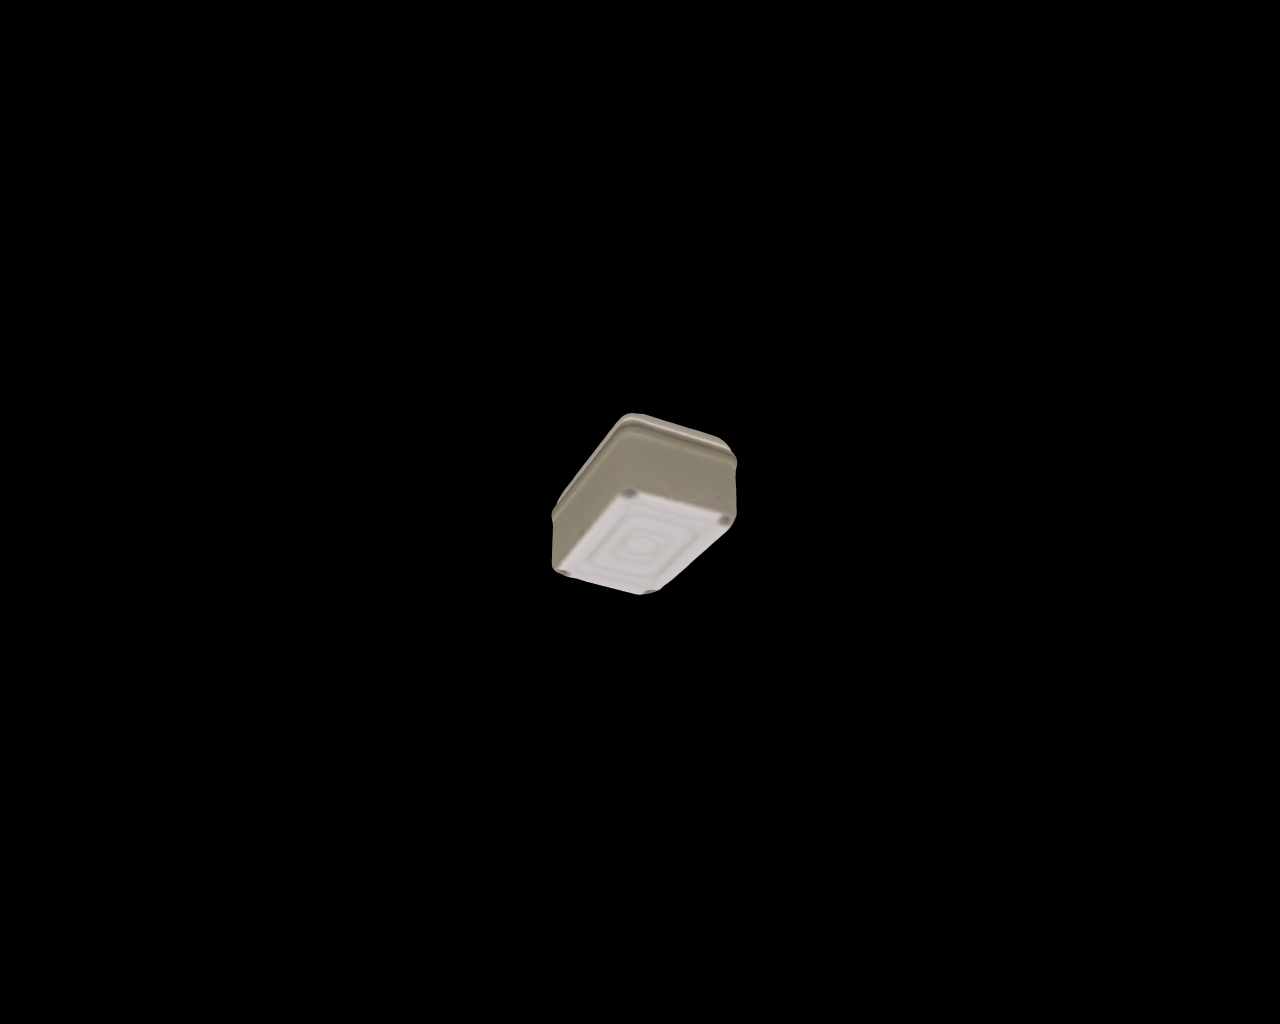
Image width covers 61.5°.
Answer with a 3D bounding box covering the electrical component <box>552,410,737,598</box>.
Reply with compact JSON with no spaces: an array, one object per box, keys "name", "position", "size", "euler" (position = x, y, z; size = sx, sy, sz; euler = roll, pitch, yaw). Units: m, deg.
[{"name":"electrical component","position":[0.001,-0.003,0.650],"size":[0.078,0.057,0.113],"euler":[16,-37,-22]}]
